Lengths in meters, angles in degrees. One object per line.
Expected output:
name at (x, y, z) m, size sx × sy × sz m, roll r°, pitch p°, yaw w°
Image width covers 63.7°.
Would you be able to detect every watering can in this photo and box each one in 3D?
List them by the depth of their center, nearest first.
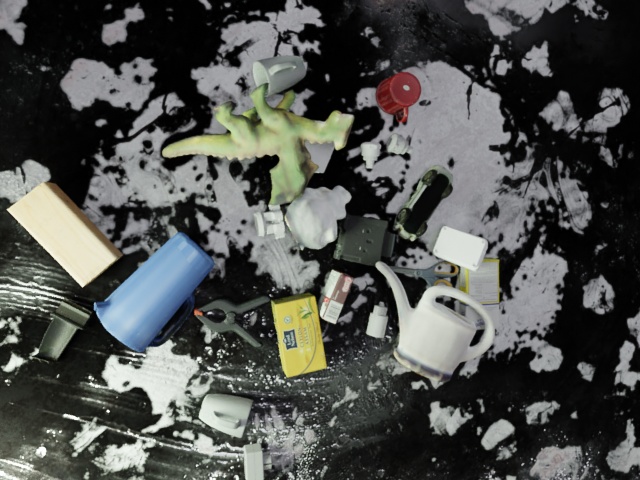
watering can at (0.246, 0.202, 1.220) m, size 0.347 × 0.104 × 0.224 m, roll 26°, pitch 93°, yaw -9°

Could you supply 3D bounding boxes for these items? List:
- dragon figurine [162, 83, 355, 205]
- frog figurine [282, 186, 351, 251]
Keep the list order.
dragon figurine at (-0.119, -0.190, 1.121) m, size 0.409 × 0.122 × 0.244 m, roll -28°, pitch 84°, yaw 6°
frog figurine at (0.004, -0.059, 1.168) m, size 0.159 × 0.121 × 0.139 m, roll -27°, pitch 78°, yaw 1°
